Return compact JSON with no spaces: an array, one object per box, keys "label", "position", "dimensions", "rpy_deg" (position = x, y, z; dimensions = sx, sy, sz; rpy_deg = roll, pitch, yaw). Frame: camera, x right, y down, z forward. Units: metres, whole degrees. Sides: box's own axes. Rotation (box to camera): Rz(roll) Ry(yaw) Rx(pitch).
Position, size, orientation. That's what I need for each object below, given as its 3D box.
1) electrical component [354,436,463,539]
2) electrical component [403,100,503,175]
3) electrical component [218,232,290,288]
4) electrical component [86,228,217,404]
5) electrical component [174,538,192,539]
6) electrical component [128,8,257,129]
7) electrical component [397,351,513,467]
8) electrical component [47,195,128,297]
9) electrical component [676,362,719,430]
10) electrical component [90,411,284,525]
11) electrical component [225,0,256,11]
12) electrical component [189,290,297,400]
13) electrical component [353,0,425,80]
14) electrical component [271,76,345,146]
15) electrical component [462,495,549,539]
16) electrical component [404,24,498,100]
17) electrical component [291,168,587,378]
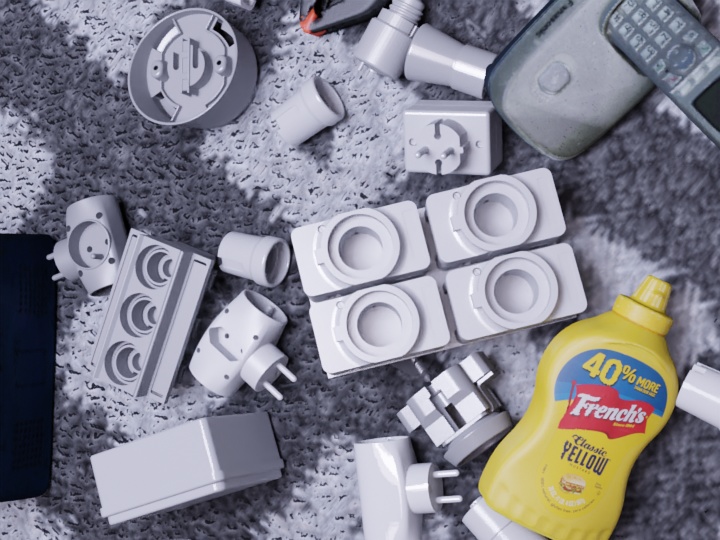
[{"label":"electrical component","position":[0.038,0.164,0.804],"dimensions":[0.079,0.044,0.077],"rpy_deg":[-9,85,21]},{"label":"electrical component","position":[0.062,-0.092,0.781],"dimensions":[0.066,0.077,0.047],"rpy_deg":[5,112,21]},{"label":"electrical component","position":[-0.085,-0.010,0.862],"dimensions":[0.046,0.040,0.040],"rpy_deg":[13,93,27]},{"label":"electrical component","position":[-0.165,0.037,0.877],"dimensions":[0.079,0.063,0.121],"rpy_deg":[21,96,21]},{"label":"electrical component","position":[-0.146,0.253,0.875],"dimensions":[0.044,0.044,0.065],"rpy_deg":[21,91,21]},{"label":"electrical component","position":[-0.135,-0.162,0.873],"dimensions":[0.099,0.064,0.099],"rpy_deg":[-1,88,21]},{"label":"electrical component","position":[0.075,0.106,0.785],"dimensions":[0.078,0.058,0.057],"rpy_deg":[-40,72,15]},{"label":"electrical component","position":[-0.233,-0.014,0.916],"dimensions":[0.079,0.044,0.077],"rpy_deg":[-20,81,19]},{"label":"electrical component","position":[0.244,0.088,0.730],"dimensions":[0.046,0.040,0.040],"rpy_deg":[26,97,25]},{"label":"electrical component","position":[-0.132,0.152,0.837],"dimensions":[0.109,0.109,0.056],"rpy_deg":[-21,78,19]},{"label":"electrical component","position":[-0.103,-0.257,0.868],"dimensions":[0.057,0.058,0.078],"rpy_deg":[23,96,18]},{"label":"electrical component","position":[-0.084,0.070,0.856],"dimensions":[0.079,0.043,0.077],"rpy_deg":[41,102,18]},{"label":"electrical component","position":[0.027,-0.183,0.824],"dimensions":[0.040,0.040,0.078],"rpy_deg":[32,99,19]},{"label":"electrical component","position":[-0.042,-0.124,0.849],"dimensions":[0.046,0.040,0.040],"rpy_deg":[-33,77,24]},{"label":"electrical component","position":[0.106,0.192,0.779],"dimensions":[0.044,0.044,0.065],"rpy_deg":[-48,68,13]},{"label":"electrical component","position":[0.072,-0.153,0.805],"dimensions":[0.065,0.044,0.044],"rpy_deg":[23,96,15]},{"label":"electrical component","position":[0.054,0.002,0.762],"dimensions":[0.186,0.060,0.105],"rpy_deg":[-14,82,-1]}]
